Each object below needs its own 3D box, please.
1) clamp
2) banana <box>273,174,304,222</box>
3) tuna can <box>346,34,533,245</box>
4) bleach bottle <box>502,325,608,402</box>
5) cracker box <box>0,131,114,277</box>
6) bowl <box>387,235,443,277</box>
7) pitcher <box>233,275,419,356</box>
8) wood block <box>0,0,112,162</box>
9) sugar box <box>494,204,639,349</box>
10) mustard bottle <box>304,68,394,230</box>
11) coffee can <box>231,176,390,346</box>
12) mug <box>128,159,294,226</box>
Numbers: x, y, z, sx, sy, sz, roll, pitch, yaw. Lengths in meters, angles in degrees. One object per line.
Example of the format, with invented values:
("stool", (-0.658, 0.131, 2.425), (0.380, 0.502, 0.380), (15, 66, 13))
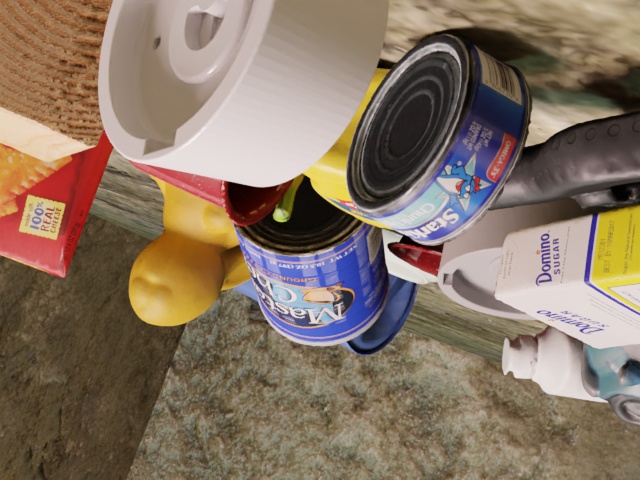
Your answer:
("clamp", (0.109, -0.031, 0.452), (0.120, 0.039, 0.171), (-11, 175, -9))
("banana", (-0.078, -0.077, 0.713), (0.198, 0.069, 0.037), (26, 138, 30))
("tuna can", (0.048, -0.043, 0.454), (0.033, 0.086, 0.086), (25, 173, -26))
("bleach bottle", (0.255, 0.090, 0.740), (0.251, 0.068, 0.102), (5, 174, 1))
("cracker box", (-0.265, -0.084, 0.796), (0.213, 0.164, 0.072), (23, 172, -21))
("bowl", (0.134, 0.009, 0.792), (0.162, 0.055, 0.162), (20, 174, 2))
("pitcher", (-0.017, 0.018, 1.136), (0.243, 0.145, 0.149), (21, 163, 35))
("wood block", (-0.168, -0.105, 0.615), (0.090, 0.091, 0.206), (23, 174, -19))
("sugar box", (0.182, 0.015, 0.526), (0.093, 0.048, 0.177), (26, 159, -32))
("mustard bottle", (0.040, -0.043, 0.609), (0.096, 0.058, 0.191), (1, 172, 10))
("coffee can", (-0.005, 0.001, 0.764), (0.103, 0.102, 0.140), (19, 154, 17))
("mug", (-0.063, -0.074, 0.618), (0.082, 0.093, 0.117), (24, 146, 22))
